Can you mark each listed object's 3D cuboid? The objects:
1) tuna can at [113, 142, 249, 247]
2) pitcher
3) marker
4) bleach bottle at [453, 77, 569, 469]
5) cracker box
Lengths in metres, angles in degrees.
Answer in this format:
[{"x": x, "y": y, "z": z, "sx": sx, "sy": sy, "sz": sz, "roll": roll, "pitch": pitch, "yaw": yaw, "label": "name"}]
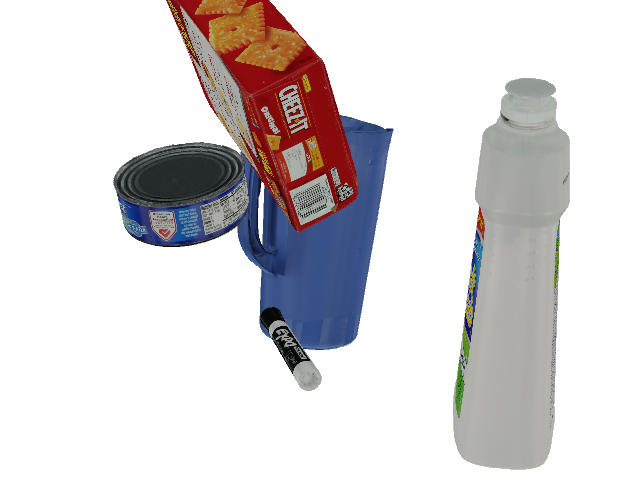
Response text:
[{"x": -0.090, "y": -0.031, "z": 0.701, "sx": 0.086, "sy": 0.034, "sz": 0.086, "roll": -5, "pitch": 31, "yaw": 3, "label": "tuna can"}, {"x": -0.010, "y": -0.012, "z": 1.130, "sx": 0.149, "sy": 0.243, "sz": 0.145, "roll": 7, "pitch": 12, "yaw": 3, "label": "pitcher"}, {"x": -0.026, "y": 0.084, "z": 0.861, "sx": 0.020, "sy": 0.020, "sz": 0.121, "roll": 0, "pitch": 21, "yaw": -19, "label": "marker"}, {"x": 0.121, "y": 0.018, "z": 0.666, "sx": 0.068, "sy": 0.251, "sz": 0.102, "roll": 3, "pitch": 31, "yaw": 8, "label": "bleach bottle"}, {"x": -0.054, "y": -0.136, "z": 0.916, "sx": 0.072, "sy": 0.164, "sz": 0.214, "roll": -28, "pitch": 49, "yaw": -8, "label": "cracker box"}]
